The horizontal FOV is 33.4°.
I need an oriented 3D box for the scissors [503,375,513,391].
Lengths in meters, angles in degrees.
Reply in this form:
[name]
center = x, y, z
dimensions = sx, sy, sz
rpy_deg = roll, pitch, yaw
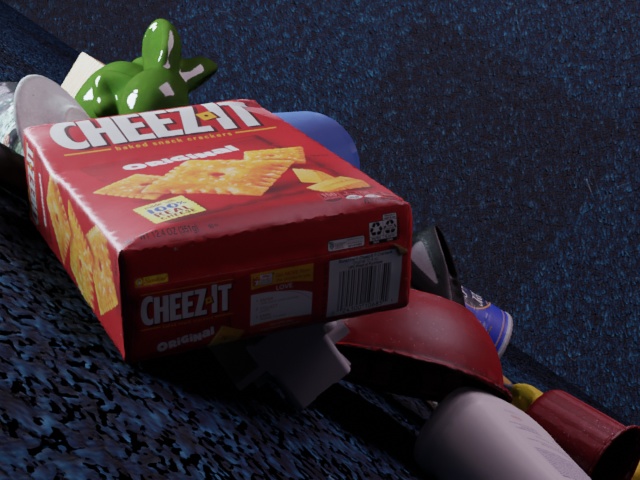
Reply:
[scissors]
center = 0.121, 0.113, 1.062
dimensions = 0.201, 0.016, 0.096
rpy_deg = 18, 18, -46

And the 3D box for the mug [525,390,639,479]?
[mug]
center = 0.211, 0.186, 0.920
dimensions = 0.117, 0.093, 0.082
rpy_deg = -20, 36, -38

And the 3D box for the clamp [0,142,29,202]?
[clamp]
center = -0.241, -0.070, 0.684
dimensions = 0.120, 0.039, 0.171
rpy_deg = 31, 3, 14

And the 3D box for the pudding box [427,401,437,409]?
[pudding box]
center = 0.137, 0.151, 0.999
dimensions = 0.090, 0.039, 0.114
rpy_deg = 32, 4, -23

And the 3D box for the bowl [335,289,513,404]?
[bowl]
center = 0.060, 0.072, 0.752
dimensions = 0.162, 0.055, 0.162
rpy_deg = 13, -16, 4

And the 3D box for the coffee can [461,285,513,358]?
[coffee can]
center = 0.143, 0.096, 1.273
dimensions = 0.140, 0.103, 0.103
rpy_deg = 32, 4, -11

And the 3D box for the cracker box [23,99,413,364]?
[cracker box]
center = -0.069, -0.018, 0.624
dimensions = 0.164, 0.072, 0.214
rpy_deg = -10, 26, -24

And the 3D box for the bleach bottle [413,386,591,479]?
[bleach bottle]
center = 0.156, 0.182, 0.615
dimensions = 0.102, 0.068, 0.251
rpy_deg = 29, 8, -32

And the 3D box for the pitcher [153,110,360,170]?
[pitcher]
center = -0.053, -0.058, 0.940
dimensions = 0.145, 0.149, 0.242
rpy_deg = -10, 8, 18

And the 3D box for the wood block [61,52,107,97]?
[wood block]
center = -0.222, -0.138, 1.317
dimensions = 0.091, 0.090, 0.205
rpy_deg = 36, 5, 33

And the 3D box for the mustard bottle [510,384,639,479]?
[mustard bottle]
center = 0.281, 0.225, 1.126
dimensions = 0.191, 0.058, 0.096
rpy_deg = 33, 3, -14
